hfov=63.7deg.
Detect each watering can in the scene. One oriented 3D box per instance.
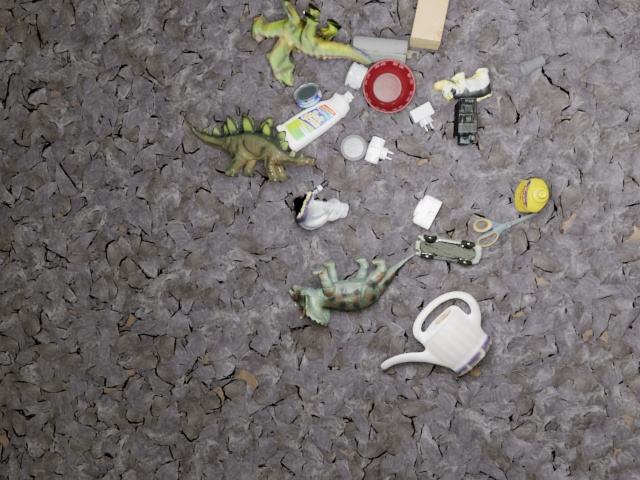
[{"bbox_3d":[0.366,0.320,1.556,0.225,0.104,0.346,42,95,4],"label":"watering can"}]

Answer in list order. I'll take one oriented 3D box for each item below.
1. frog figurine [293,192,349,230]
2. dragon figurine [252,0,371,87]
[{"bbox_3d":[0.005,-0.080,1.594,0.158,0.135,0.125,20,53,-23],"label":"frog figurine"},{"bbox_3d":[-0.056,-0.587,1.598,0.413,0.124,0.238,44,122,11],"label":"dragon figurine"}]
